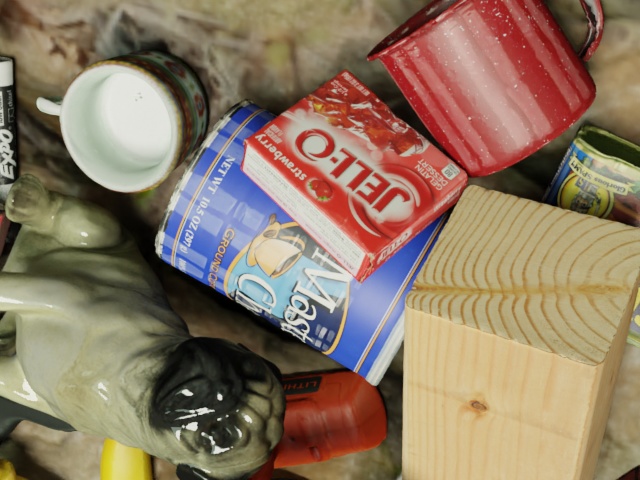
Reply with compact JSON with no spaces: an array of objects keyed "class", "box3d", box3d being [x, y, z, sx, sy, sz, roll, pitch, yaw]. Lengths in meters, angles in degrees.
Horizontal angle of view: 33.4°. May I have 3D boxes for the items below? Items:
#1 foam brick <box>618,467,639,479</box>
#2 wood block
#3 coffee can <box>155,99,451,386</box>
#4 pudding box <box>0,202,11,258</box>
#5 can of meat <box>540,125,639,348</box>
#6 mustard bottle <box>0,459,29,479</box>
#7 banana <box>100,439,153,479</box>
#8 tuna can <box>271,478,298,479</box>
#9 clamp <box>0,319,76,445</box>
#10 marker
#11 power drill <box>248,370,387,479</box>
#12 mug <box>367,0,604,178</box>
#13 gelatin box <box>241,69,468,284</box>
[{"class":"foam brick","box3d":[0.178,0.178,0.603,0.053,0.078,0.051,45,115,-1]},{"class":"wood block","box3d":[0.098,0.087,0.546,0.091,0.090,0.206,17,137,20]},{"class":"coffee can","box3d":[-0.004,0.001,0.587,0.140,0.102,0.103,30,115,6]},{"class":"pudding box","box3d":[-0.257,0.000,0.686,0.114,0.039,0.090,24,103,23]},{"class":"can of meat","box3d":[0.160,-0.001,0.558,0.102,0.057,0.084,27,113,8]},{"class":"mustard bottle","box3d":[-0.210,0.226,0.749,0.096,0.058,0.191,-5,115,20]},{"class":"banana","box3d":[-0.108,0.210,0.737,0.070,0.037,0.198,-28,100,7]},{"class":"tuna can","box3d":[-0.016,0.188,0.668,0.086,0.086,0.034,21,113,10]},{"class":"clamp","box3d":[-0.210,0.079,0.721,0.210,0.036,0.164,-15,104,26]},{"class":"marker","box3d":[-0.203,-0.055,0.680,0.020,0.020,0.121,9,112,15]},{"class":"power drill","box3d":[-0.022,0.138,0.596,0.185,0.187,0.057,-10,105,23]},{"class":"mug","box3d":[0.093,-0.092,0.537,0.117,0.093,0.081,-38,101,-10]},{"class":"gelatin box","box3d":[0.017,-0.034,0.531,0.089,0.073,0.030,43,152,15]}]
